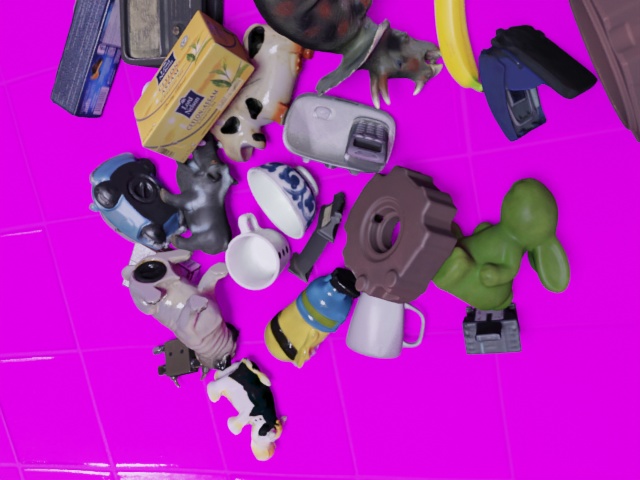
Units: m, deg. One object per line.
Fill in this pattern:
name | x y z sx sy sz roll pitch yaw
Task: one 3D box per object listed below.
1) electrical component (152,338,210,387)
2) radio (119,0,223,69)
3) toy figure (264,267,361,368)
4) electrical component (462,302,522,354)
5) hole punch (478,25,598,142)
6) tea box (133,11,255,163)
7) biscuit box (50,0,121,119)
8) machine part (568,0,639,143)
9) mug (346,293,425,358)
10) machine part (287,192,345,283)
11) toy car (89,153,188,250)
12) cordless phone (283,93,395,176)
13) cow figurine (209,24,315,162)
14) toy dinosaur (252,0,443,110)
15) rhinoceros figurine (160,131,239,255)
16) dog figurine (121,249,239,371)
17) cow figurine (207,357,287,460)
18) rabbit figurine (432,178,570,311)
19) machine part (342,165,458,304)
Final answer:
electrical component | -0.236 0.209 0.927 0.102 0.045 0.078 -22 67 19
radio | -0.208 -0.360 0.756 0.131 0.073 0.229 8 107 16
toy figure | -0.012 0.113 0.812 0.089 0.082 0.180 44 117 15
electrical component | 0.230 0.124 0.716 0.075 0.119 0.047 -9 101 17
hole punch | 0.242 -0.186 0.634 0.116 0.142 0.092 50 138 12
tea box | -0.171 -0.199 0.710 0.169 0.068 0.098 -48 47 22
biscuit box | -0.349 -0.289 0.825 0.063 0.059 0.202 33 110 14
machine part | 0.320 -0.211 0.542 0.087 0.200 0.201 -24 51 26
mug | 0.097 0.110 0.777 0.110 0.081 0.107 9 100 12
machine part | -0.002 -0.002 0.787 0.039 0.084 0.138 24 120 -15
toy car | -0.293 -0.050 0.856 0.161 0.109 0.103 48 135 -11
cordless phone | 0.020 -0.121 0.677 0.147 0.184 0.088 15 113 0
cow figurine | -0.094 -0.203 0.754 0.127 0.085 0.194 22 106 13
toy dinosaur | -0.012 -0.286 0.598 0.131 0.404 0.192 17 89 42
rhinoceros figurine | -0.176 -0.071 0.807 0.112 0.073 0.190 -8 89 33
dog figurine | -0.218 0.121 0.846 0.173 0.121 0.190 22 134 18
cow figurine | -0.105 0.278 0.891 0.098 0.068 0.167 -32 94 16
rabbit figurine | 0.241 0.009 0.682 0.159 0.121 0.170 35 114 -1
machine part | 0.097 -0.009 0.704 0.056 0.179 0.179 15 114 -32
